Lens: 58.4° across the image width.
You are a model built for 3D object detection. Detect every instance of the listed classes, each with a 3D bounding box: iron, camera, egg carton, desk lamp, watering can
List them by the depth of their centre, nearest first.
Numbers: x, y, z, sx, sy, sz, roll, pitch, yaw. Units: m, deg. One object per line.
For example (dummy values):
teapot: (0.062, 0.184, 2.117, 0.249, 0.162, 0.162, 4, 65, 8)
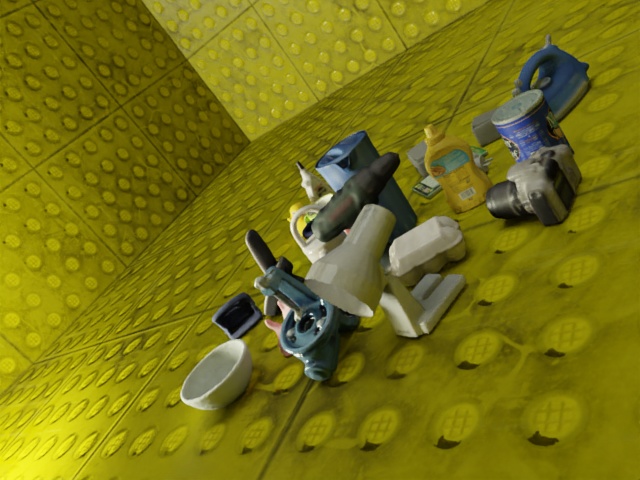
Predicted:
desk lamp: (0.102, 0.061, 0.934, 0.203, 0.214, 0.117, -47, 21, -24)
camera: (0.364, -0.097, 1.004, 0.136, 0.101, 0.143, -15, 29, 47)
egg carton: (0.200, 0.018, 1.079, 0.150, 0.069, 0.107, -32, 20, 16)
watering can: (0.010, 0.006, 1.252, 0.101, 0.194, 0.172, -40, 20, -6)
iron: (0.488, -0.340, 1.275, 0.259, 0.142, 0.118, -47, 22, -25)

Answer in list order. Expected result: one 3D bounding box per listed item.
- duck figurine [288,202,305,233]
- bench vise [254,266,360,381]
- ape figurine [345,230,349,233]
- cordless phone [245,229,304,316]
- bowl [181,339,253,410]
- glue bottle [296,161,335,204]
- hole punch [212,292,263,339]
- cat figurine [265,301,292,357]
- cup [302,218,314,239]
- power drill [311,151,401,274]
duck figurine: (-0.048, -0.073, 1.697, 0.104, 0.086, 0.077, -40, 20, -7)
bench vise: (-0.032, 0.117, 1.034, 0.121, 0.220, 0.207, -32, 20, 17)
ape figurine: (0.076, -0.026, 1.362, 0.077, 0.092, 0.076, -20, 26, 41)
cordless phone: (-0.130, 0.073, 1.356, 0.094, 0.185, 0.147, -31, 21, 19)
bowl: (-0.194, 0.285, 1.159, 0.167, 0.075, 0.167, -33, 20, 14)
glue bottle: (-0.019, -0.166, 1.724, 0.078, 0.173, 0.037, -48, 22, -26)
hole punch: (-0.209, 0.178, 1.402, 0.109, 0.091, 0.101, -40, 20, -8)
cat figurine: (-0.052, 0.158, 1.129, 0.127, 0.118, 0.067, -25, 23, 31)
cup: (0.022, -0.017, 1.432, 0.091, 0.095, 0.118, -17, 28, 45)
power drill: (0.109, -0.041, 1.160, 0.229, 0.209, 0.075, -33, 20, 14)
